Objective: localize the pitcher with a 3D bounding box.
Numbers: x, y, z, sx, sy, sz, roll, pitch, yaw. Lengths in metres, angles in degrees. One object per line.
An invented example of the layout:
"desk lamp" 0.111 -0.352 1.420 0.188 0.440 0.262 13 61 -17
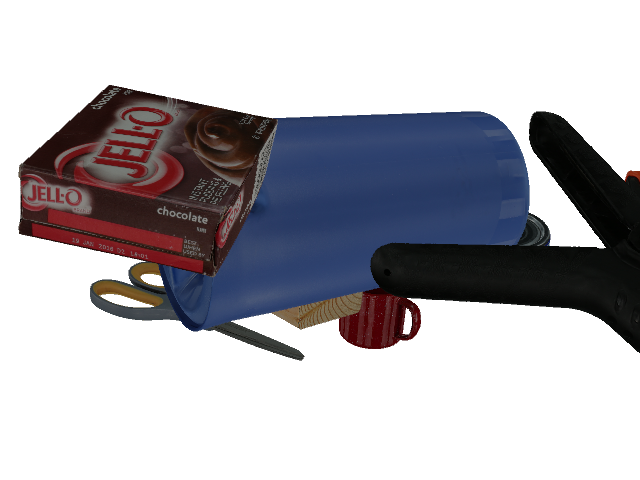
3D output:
"pitcher" 0.009 -0.022 0.725 0.242 0.145 0.149 -8 35 -24

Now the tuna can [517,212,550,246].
"tuna can" 0.155 0.002 0.924 0.086 0.034 0.086 2 29 -1

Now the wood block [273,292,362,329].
"wood block" -0.054 0.009 1.142 0.090 0.090 0.206 -13 27 -41

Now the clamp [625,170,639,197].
"clamp" 0.267 0.013 0.703 0.120 0.039 0.171 -5 45 -24

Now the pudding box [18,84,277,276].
"pudding box" -0.076 -0.031 0.493 0.090 0.039 0.113 13 26 4

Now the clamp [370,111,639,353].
"clamp" 0.139 0.016 0.491 0.210 0.036 0.164 32 50 32

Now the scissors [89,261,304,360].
"scissors" -0.103 0.058 0.946 0.202 0.016 0.096 12 28 7

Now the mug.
"mug" 0.075 0.085 1.321 0.117 0.081 0.093 22 31 32
